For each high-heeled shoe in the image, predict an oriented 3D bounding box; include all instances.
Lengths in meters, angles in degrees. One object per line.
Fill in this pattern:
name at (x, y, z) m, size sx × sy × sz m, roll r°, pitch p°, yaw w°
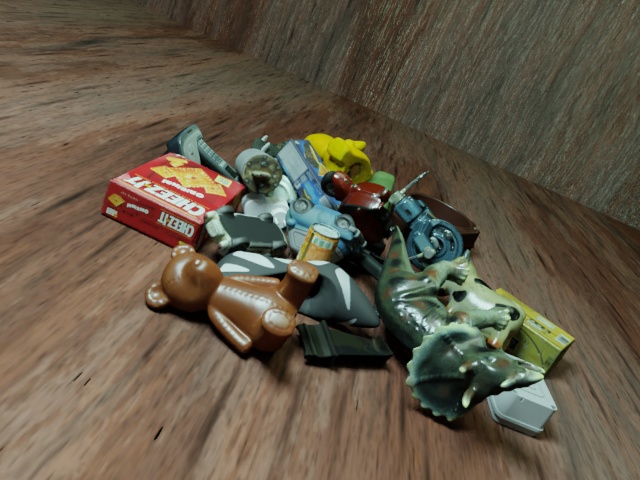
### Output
high-heeled shoe at (-0.036, 0.083, 0.799) m, size 0.249 × 0.086 × 0.145 m, roll 26°, pitch 26°, yaw 16°

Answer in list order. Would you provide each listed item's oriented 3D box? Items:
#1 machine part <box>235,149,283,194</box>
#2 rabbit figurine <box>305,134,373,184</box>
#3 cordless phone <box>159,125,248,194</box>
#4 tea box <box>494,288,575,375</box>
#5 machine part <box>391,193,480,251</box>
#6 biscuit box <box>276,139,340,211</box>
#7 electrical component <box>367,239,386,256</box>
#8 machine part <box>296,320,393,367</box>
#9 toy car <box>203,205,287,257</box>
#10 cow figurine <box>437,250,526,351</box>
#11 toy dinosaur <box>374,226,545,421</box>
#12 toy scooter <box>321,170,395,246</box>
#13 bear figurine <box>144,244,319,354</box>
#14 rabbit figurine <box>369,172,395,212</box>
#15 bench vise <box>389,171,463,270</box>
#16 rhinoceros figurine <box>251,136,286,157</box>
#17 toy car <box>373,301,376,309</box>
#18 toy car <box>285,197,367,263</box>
machine part at (-0.126, -0.141, 1.084) m, size 0.079 × 0.079 × 0.243 m, roll 17°, pitch 8°, yaw -16°
rabbit figurine at (0.037, -0.194, 1.226) m, size 0.162 × 0.121 × 0.173 m, roll -11°, pitch 37°, yaw -39°
cordless phone at (-0.233, -0.143, 1.112) m, size 0.184 × 0.088 × 0.147 m, roll 39°, pitch 20°, yaw -13°
tea box at (0.382, 0.171, 1.025) m, size 0.170 × 0.068 × 0.098 m, roll 38°, pitch 26°, yaw 32°
machine part at (0.291, -0.042, 1.374) m, size 0.201 × 0.087 × 0.201 m, roll -5°, pitch 37°, yaw -47°
biscuit box at (-0.010, -0.114, 1.111) m, size 0.063 × 0.059 × 0.203 m, roll -10°, pitch 63°, yaw -51°
electrical component at (0.077, -0.005, 1.136) m, size 0.119 × 0.047 × 0.075 m, roll 25°, pitch 22°, yaw -3°
machine part at (0.035, 0.152, 0.772) m, size 0.139 × 0.039 × 0.084 m, roll 13°, pitch 21°, yaw -21°
toy car at (-0.120, -0.008, 0.889) m, size 0.201 × 0.056 × 0.073 m, roll 6°, pitch 52°, yaw -62°
cow figurine at (0.281, 0.104, 0.981) m, size 0.195 × 0.127 × 0.085 m, roll 36°, pitch -8°, yaw 35°
toy dinosaur at (0.157, 0.110, 0.813) m, size 0.192 × 0.131 × 0.405 m, roll -3°, pitch 34°, yaw -33°
toy scooter at (0.089, -0.056, 1.000) m, size 0.135 × 0.075 × 0.183 m, roll 4°, pitch -40°, yaw 42°
bear figurine at (-0.119, 0.062, 0.702) m, size 0.196 × 0.132 × 0.120 m, roll 30°, pitch 51°, yaw -2°
rabbit figurine at (0.083, -0.091, 1.287) m, size 0.170 × 0.121 × 0.159 m, roll 9°, pitch 28°, yaw 11°
bench vise at (0.227, -0.015, 1.160) m, size 0.223 × 0.129 × 0.240 m, roll 60°, pitch 19°, yaw -3°
rhinoceros figurine at (-0.079, -0.175, 1.270) m, size 0.190 × 0.112 × 0.073 m, roll 25°, pitch 24°, yaw -19°
toy car at (0.183, 0.141, 0.920) m, size 0.202 × 0.053 × 0.089 m, roll 34°, pitch 22°, yaw 24°
toy car at (-0.002, -0.003, 0.980) m, size 0.162 × 0.103 × 0.109 m, roll 23°, pitch -15°, yaw 26°
